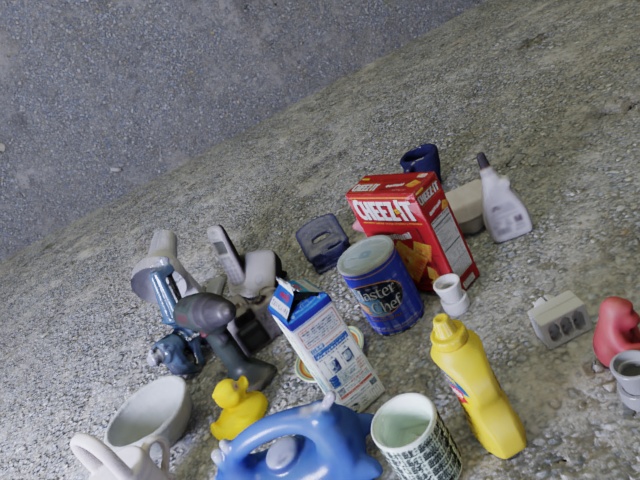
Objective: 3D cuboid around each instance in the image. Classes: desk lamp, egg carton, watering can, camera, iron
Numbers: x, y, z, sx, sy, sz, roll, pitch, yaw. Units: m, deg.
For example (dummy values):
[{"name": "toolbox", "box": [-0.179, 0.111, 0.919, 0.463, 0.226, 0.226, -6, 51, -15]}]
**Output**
[{"name": "desk lamp", "box": [-0.336, 0.090, 1.347, 0.118, 0.214, 0.203, -24, 25, 13]}, {"name": "egg carton", "box": [0.285, -0.058, 1.117, 0.150, 0.069, 0.107, -25, 25, 11]}, {"name": "watering can", "box": [-0.288, 0.352, 0.816, 0.100, 0.194, 0.173, -19, 27, 23]}, {"name": "camera", "box": [-0.141, 0.145, 1.162, 0.143, 0.101, 0.136, -36, 25, -12]}, {"name": "iron", "box": [-0.054, 0.284, 0.751, 0.258, 0.142, 0.118, -24, 25, 13]}]

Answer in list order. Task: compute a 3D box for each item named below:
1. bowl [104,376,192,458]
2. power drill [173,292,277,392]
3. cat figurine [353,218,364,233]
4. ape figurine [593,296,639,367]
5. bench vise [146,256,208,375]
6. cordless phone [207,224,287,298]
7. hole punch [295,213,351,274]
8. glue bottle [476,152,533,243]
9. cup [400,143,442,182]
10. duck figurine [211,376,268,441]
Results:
[{"name": "bowl", "box": [-0.289, 0.326, 1.012, 0.167, 0.075, 0.167, -24, 25, 13]}, {"name": "power drill", "box": [-0.167, 0.173, 1.006, 0.076, 0.209, 0.228, -44, 28, -28]}, {"name": "cat figurine", "box": [0.133, -0.042, 1.198, 0.127, 0.118, 0.067, -28, 25, 5]}, {"name": "ape figurine", "box": [0.363, 0.108, 0.687, 0.076, 0.092, 0.078, -13, 29, 32]}, {"name": "bench vise", "box": [-0.286, 0.152, 1.165, 0.121, 0.220, 0.207, -21, 26, 19]}, {"name": "cordless phone", "box": [-0.173, 0.041, 1.294, 0.147, 0.185, 0.094, -13, 29, 32]}, {"name": "hole punch", "box": [0.012, 0.005, 1.274, 0.108, 0.091, 0.101, -30, 24, 0]}, {"name": "glue bottle", "box": [0.310, -0.079, 1.004, 0.078, 0.173, 0.037, -21, 26, 18]}, {"name": "cup", "box": [0.238, -0.155, 1.325, 0.091, 0.095, 0.118, -5, 34, 43]}, {"name": "duck figurine", "box": [-0.145, 0.272, 0.943, 0.105, 0.086, 0.077, -44, 28, -27]}]
